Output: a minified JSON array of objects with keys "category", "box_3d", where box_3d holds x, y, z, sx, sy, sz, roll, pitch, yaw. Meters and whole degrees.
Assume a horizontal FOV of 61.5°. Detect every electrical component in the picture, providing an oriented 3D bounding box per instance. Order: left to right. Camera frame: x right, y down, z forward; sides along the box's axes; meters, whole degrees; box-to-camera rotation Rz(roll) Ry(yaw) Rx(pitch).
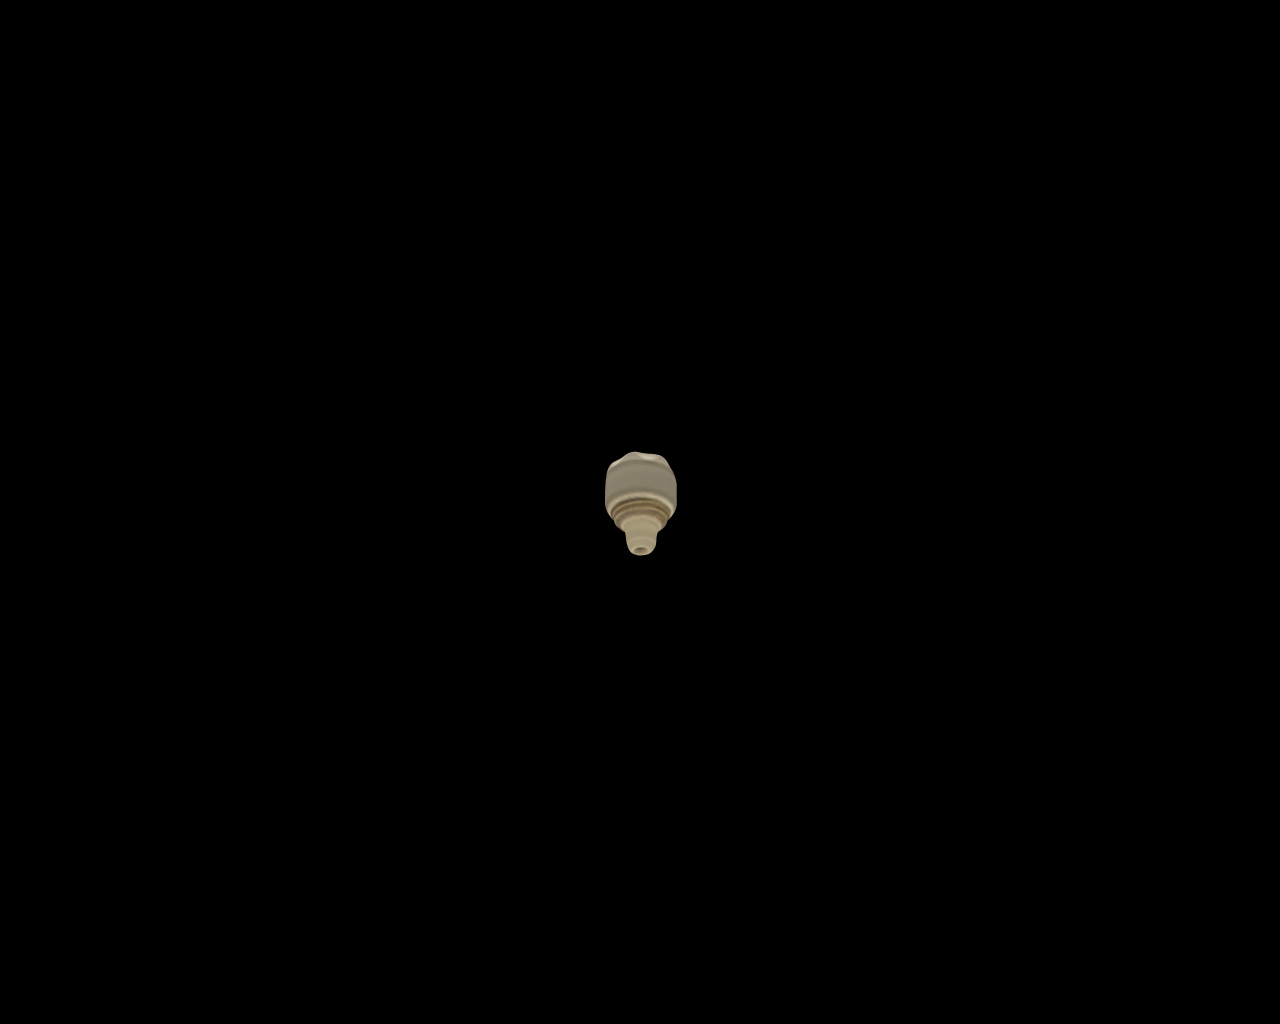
[{"category":"electrical component","box_3d":[0.001,-0.003,0.650,0.043,0.062,0.043,0,-31,0]}]
